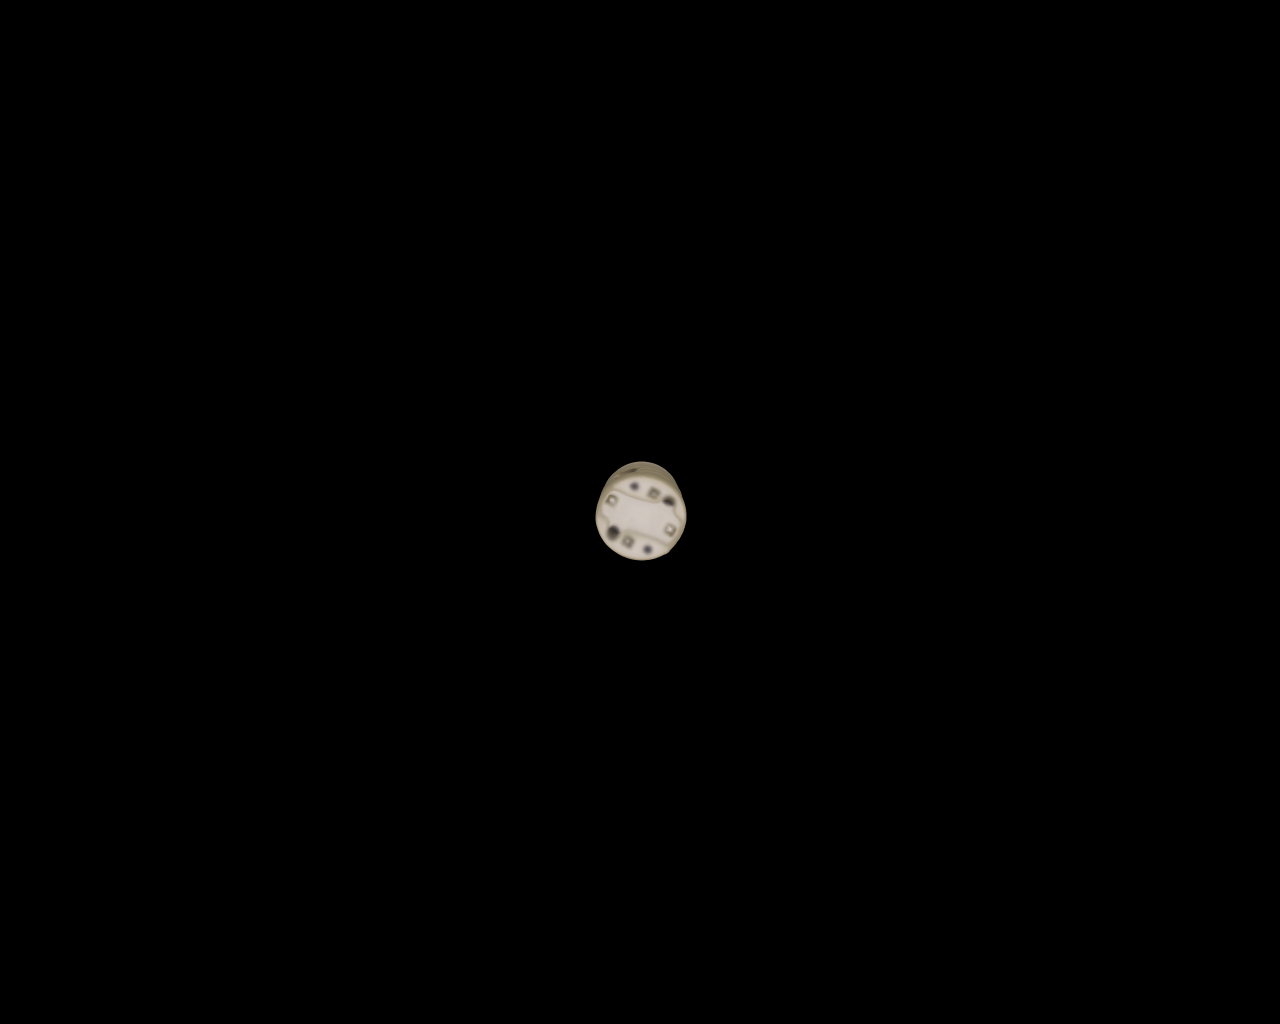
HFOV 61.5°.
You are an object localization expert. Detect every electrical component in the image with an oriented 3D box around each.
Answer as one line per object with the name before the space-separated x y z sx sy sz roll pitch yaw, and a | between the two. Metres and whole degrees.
electrical component | 0.001 -0.003 0.650 0.055 0.055 0.047 0 16 0
